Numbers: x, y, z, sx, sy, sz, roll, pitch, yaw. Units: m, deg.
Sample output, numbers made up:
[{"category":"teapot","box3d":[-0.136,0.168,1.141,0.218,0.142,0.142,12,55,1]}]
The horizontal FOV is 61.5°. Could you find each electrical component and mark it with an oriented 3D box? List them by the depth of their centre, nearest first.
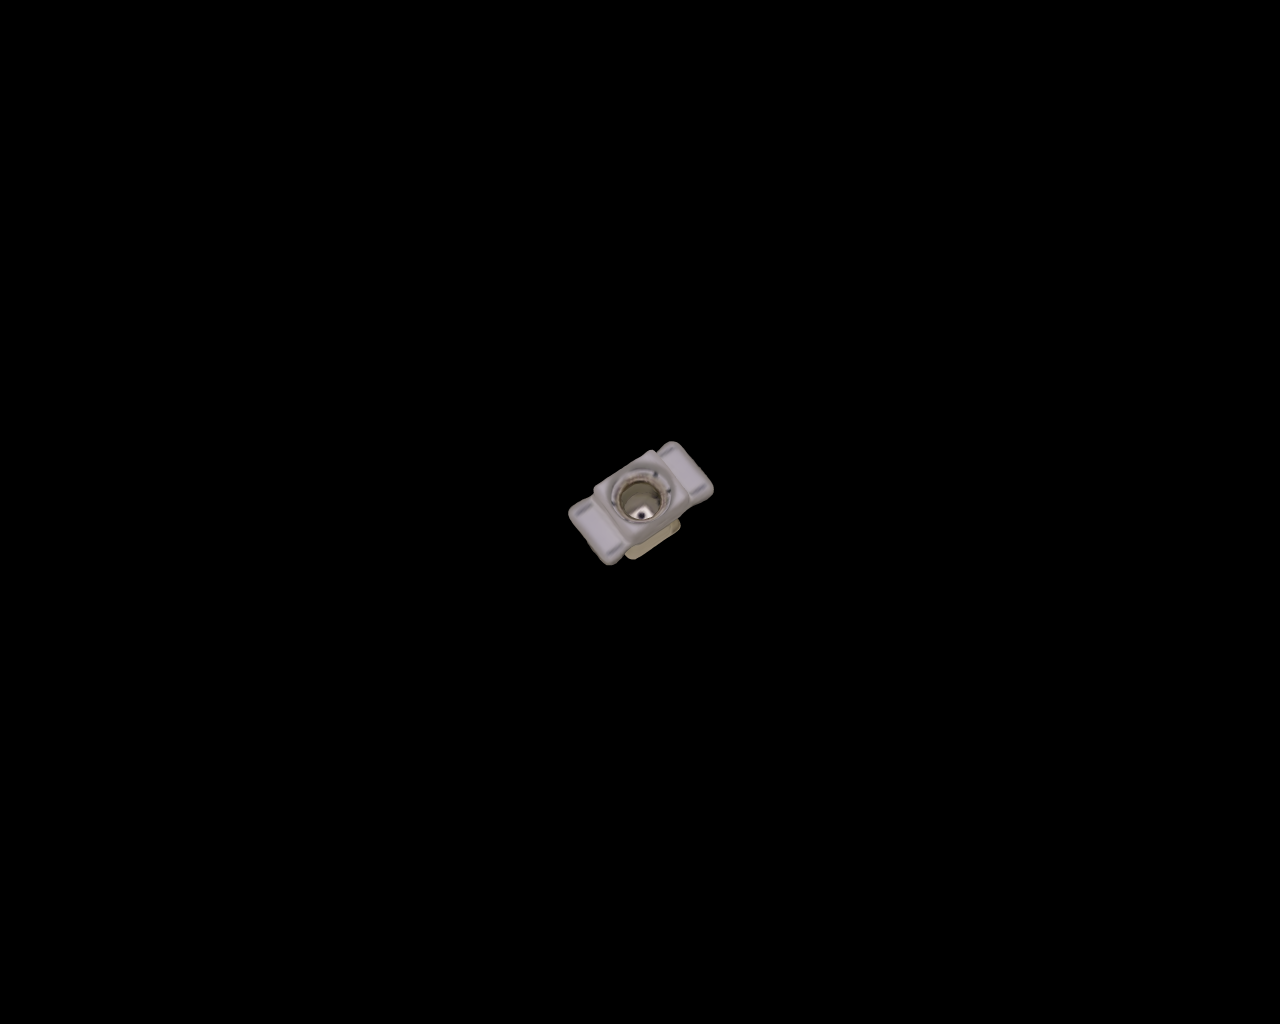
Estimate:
[{"category":"electrical component","box3d":[0.001,-0.003,0.650,0.081,0.042,0.063,-33,-16,-11]}]
